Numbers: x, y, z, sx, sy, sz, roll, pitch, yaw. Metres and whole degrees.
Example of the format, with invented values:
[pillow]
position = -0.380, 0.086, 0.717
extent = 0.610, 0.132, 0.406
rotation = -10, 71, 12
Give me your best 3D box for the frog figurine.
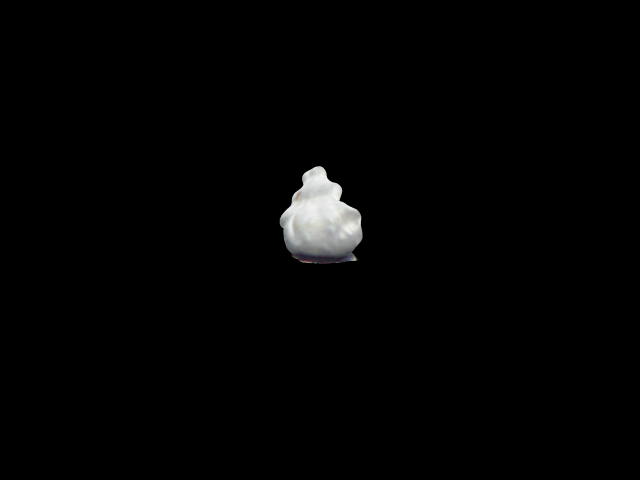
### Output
[frog figurine]
position = 0.003, -0.043, 0.850
extent = 0.137, 0.159, 0.123
rotation = 2, 4, 28
